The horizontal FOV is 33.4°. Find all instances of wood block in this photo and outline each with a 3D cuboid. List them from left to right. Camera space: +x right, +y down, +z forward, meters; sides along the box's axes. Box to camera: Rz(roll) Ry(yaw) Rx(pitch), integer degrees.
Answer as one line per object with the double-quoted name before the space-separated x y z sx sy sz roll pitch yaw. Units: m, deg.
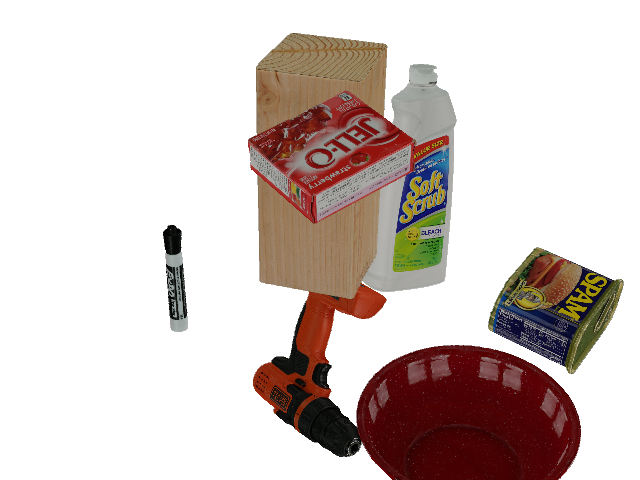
"wood block" 0.001 -0.064 0.930 0.091 0.206 0.090 10 32 15

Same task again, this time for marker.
"marker" -0.150 0.039 1.105 0.020 0.121 0.020 0 28 0

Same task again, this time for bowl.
"bowl" 0.107 0.149 0.788 0.162 0.055 0.162 -1 36 0

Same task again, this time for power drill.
"power drill" 0.007 0.136 1.241 0.057 0.188 0.185 15 11 -44

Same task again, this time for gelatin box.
"gelatin box" 0.008 -0.058 0.714 0.089 0.030 0.073 -29 50 -24

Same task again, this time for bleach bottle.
"bleach bottle" 0.101 -0.072 1.207 0.102 0.251 0.068 -7 21 -24

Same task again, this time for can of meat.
"can of meat" 0.210 0.059 0.957 0.084 0.057 0.101 26 44 25
